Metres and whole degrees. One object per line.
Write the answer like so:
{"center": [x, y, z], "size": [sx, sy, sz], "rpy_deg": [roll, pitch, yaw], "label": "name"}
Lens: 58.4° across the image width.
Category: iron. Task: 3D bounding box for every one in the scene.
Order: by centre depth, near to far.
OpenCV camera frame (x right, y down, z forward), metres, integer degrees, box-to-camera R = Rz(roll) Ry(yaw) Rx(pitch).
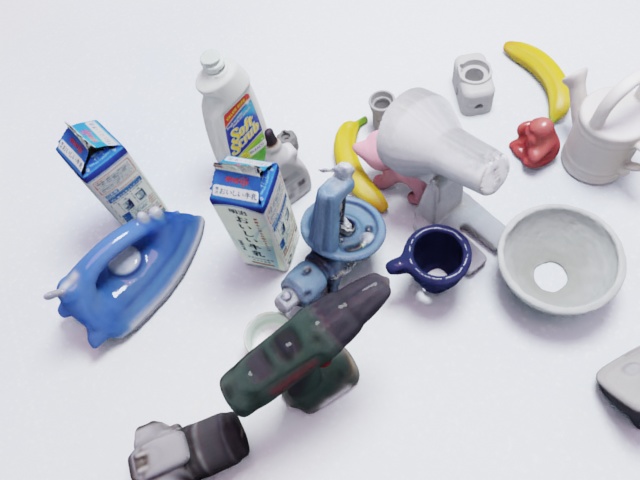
{"center": [-0.284, 0.026, 0.851], "size": [0.118, 0.142, 0.258], "rpy_deg": [34, 72, 22], "label": "iron"}

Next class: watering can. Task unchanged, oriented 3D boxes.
{"center": [0.417, -0.177, 0.830], "size": [0.172, 0.194, 0.101], "rpy_deg": [35, 73, 22], "label": "watering can"}

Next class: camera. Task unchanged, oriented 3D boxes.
{"center": [-0.159, 0.285, 0.725], "size": [0.137, 0.101, 0.143], "rpy_deg": [-22, 62, -4], "label": "camera"}

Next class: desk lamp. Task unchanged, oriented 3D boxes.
{"center": [0.182, -0.087, 0.805], "size": [0.118, 0.214, 0.202], "rpy_deg": [-40, 65, -12], "label": "desk lamp"}

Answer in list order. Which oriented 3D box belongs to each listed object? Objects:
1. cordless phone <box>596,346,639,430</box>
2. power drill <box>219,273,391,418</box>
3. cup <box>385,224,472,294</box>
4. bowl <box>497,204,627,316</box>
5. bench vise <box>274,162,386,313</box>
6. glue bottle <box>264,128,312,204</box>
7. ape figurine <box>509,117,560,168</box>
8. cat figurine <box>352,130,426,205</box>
{"center": [0.423, 0.147, 0.669], "size": [0.147, 0.185, 0.094], "rpy_deg": [-28, 63, -7], "label": "cordless phone"}
{"center": [-0.007, 0.144, 0.715], "size": [0.230, 0.209, 0.075], "rpy_deg": [-33, 63, -9], "label": "power drill"}
{"center": [0.151, 0.041, 0.810], "size": [0.117, 0.095, 0.091], "rpy_deg": [-14, 62, 0], "label": "cup"}
{"center": [0.328, 0.037, 0.800], "size": [0.167, 0.075, 0.167], "rpy_deg": [-3, 63, 6], "label": "bowl"}
{"center": [0.018, 0.006, 0.776], "size": [0.121, 0.220, 0.207], "rpy_deg": [15, 66, 15], "label": "bench vise"}
{"center": [-0.060, -0.114, 0.874], "size": [0.078, 0.173, 0.037], "rpy_deg": [-36, 64, -10], "label": "glue bottle"}
{"center": [0.337, -0.158, 0.888], "size": [0.076, 0.092, 0.078], "rpy_deg": [11, 65, 13], "label": "ape figurine"}
{"center": [0.118, -0.125, 0.887], "size": [0.127, 0.118, 0.067], "rpy_deg": [23, 68, 18], "label": "cat figurine"}
